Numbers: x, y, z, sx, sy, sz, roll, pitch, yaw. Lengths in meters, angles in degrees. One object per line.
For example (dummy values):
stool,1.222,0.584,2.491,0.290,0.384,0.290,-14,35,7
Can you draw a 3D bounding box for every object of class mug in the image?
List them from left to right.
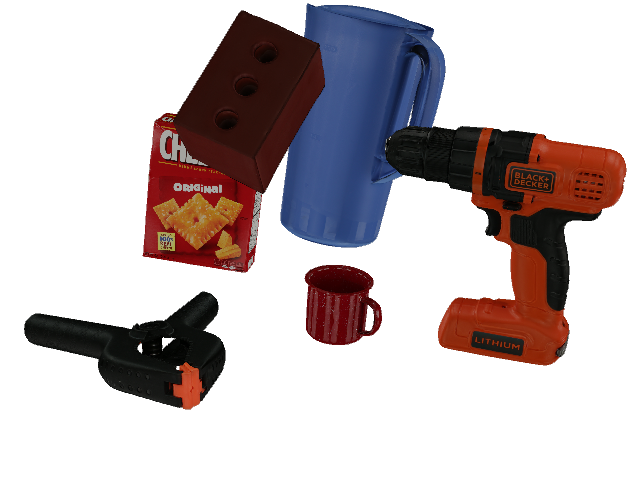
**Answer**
mug,0.032,0.092,1.438,0.117,0.081,0.093,18,27,30

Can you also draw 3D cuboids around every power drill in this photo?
power drill,0.138,0.001,0.851,0.185,0.188,0.057,10,29,16

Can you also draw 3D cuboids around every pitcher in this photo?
pitcher,0.037,-0.117,1.111,0.145,0.243,0.149,10,16,-2

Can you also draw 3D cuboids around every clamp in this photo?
clamp,-0.123,0.080,0.831,0.164,0.036,0.210,-10,15,-30

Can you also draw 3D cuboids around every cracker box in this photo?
cracker box,-0.172,-0.069,1.594,0.164,0.214,0.072,10,20,6

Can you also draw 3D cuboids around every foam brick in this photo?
foam brick,-0.038,-0.077,0.600,0.053,0.078,0.051,26,-13,11
